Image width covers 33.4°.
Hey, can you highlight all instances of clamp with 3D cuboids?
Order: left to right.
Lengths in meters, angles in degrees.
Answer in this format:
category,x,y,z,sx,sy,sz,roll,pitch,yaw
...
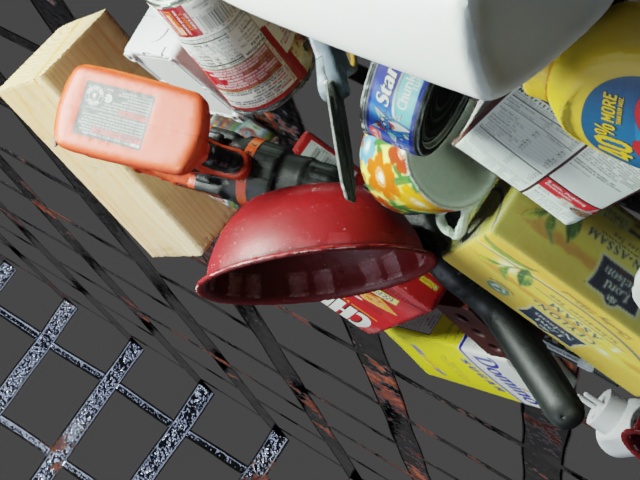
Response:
category,x,y,z,sx,sy,sz,roll,pitch,yaw
clamp,0.125,0.030,0.782,0.210,0.036,0.164,48,-158,4

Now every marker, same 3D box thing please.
category,x,y,z,sx,sy,sz,roll,pitch,yaw
marker,0.204,0.090,0.901,0.121,0.020,0.020,27,163,23

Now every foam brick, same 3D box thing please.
category,x,y,z,sx,sy,sz,roll,pitch,yaw
foam brick,0.142,0.056,0.867,0.078,0.051,0.053,41,163,-24

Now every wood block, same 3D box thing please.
category,x,y,z,sx,sy,sz,roll,pitch,yaw
wood block,-0.165,-0.087,0.934,0.090,0.090,0.206,-3,134,50

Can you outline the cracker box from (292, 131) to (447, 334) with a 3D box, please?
category,x,y,z,sx,sy,sz,roll,pitch,yaw
cracker box,0.019,0.005,0.926,0.164,0.072,0.214,35,165,-2

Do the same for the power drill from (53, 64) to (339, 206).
category,x,y,z,sx,sy,sz,roll,pitch,yaw
power drill,-0.080,-0.060,0.733,0.185,0.057,0.187,13,176,17

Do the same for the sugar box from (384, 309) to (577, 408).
category,x,y,z,sx,sy,sz,roll,pitch,yaw
sugar box,0.148,0.108,1.020,0.093,0.048,0.177,44,163,-31

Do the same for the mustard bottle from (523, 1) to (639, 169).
category,x,y,z,sx,sy,sz,roll,pitch,yaw
mustard bottle,0.165,-0.058,0.470,0.192,0.058,0.096,27,166,26

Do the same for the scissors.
category,x,y,z,sx,sy,sz,roll,pitch,yaw
scissors,-0.001,-0.101,0.550,0.201,0.016,0.096,-85,-30,-63

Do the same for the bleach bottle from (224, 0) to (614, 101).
category,x,y,z,sx,sy,sz,roll,pitch,yaw
bleach bottle,0.008,-0.141,0.504,0.251,0.102,0.068,29,151,42

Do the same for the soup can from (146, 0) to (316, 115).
category,x,y,z,sx,sy,sz,roll,pitch,yaw
soup can,-0.056,-0.136,0.669,0.069,0.068,0.102,19,158,43

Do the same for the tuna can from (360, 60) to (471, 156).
category,x,y,z,sx,sy,sz,roll,pitch,yaw
tuna can,0.056,-0.087,0.553,0.034,0.086,0.086,27,163,17

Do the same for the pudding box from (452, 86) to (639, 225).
category,x,y,z,sx,sy,sz,roll,pitch,yaw
pudding box,0.131,-0.056,0.583,0.090,0.039,0.114,36,162,-2

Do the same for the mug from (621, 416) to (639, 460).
category,x,y,z,sx,sy,sz,roll,pitch,yaw
mug,0.271,0.130,0.766,0.093,0.081,0.117,35,164,-3

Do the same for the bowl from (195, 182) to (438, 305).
category,x,y,z,sx,sy,sz,roll,pitch,yaw
bowl,-0.005,0.001,0.713,0.162,0.055,0.162,-6,166,-2
